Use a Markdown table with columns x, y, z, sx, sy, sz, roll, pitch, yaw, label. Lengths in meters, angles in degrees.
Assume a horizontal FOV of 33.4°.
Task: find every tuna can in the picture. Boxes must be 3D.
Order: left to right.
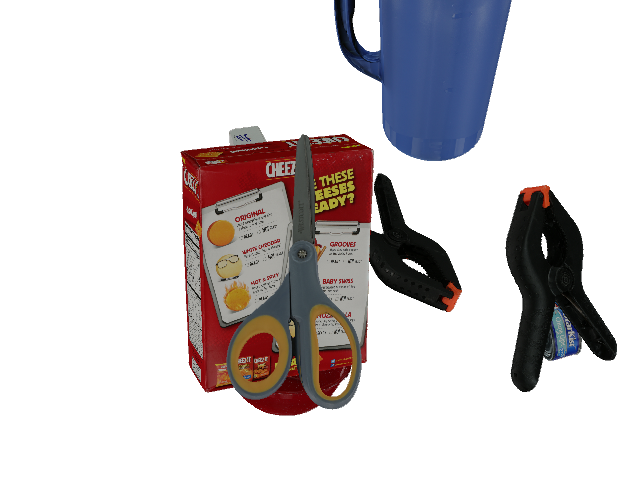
| x | y | z | sx | sy | sz | roll | pitch | yaw | label |
| --- | --- | --- | --- | --- | --- | --- | --- | --- | --- |
| 0.261 | 0.091 | 1.203 | 0.033 | 0.086 | 0.086 | -15 | 1 | -5 | tuna can |

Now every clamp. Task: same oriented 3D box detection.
| x | y | z | sx | sy | sz | roll | pitch | yaw | label |
| --- | --- | --- | --- | --- | --- | --- | --- | --- | --- |
| 0.071 | 0.006 | 1.206 | 0.164 | 0.036 | 0.210 | -16 | 51 | -35 | clamp |
| 0.190 | 0.043 | 0.907 | 0.120 | 0.171 | 0.039 | -24 | 7 | -39 | clamp |

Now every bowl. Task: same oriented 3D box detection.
| x | y | z | sx | sy | sz | roll | pitch | yaw | label |
| --- | --- | --- | --- | --- | --- | --- | --- | --- | --- |
| -0.044 | 0.167 | 1.306 | 0.162 | 0.055 | 0.162 | 3 | 24 | -1 | bowl |

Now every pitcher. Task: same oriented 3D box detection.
| x | y | z | sx | sy | sz | roll | pitch | yaw | label |
| --- | --- | --- | --- | --- | --- | --- | --- | --- | --- |
| 0.108 | -0.196 | 1.055 | 0.144 | 0.243 | 0.149 | -37 | 59 | -26 | pitcher |

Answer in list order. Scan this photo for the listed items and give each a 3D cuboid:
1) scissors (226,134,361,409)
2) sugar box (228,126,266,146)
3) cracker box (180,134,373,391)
| x | y | z | sx | sy | sz | roll | pitch | yaw | label |
| --- | --- | --- | --- | --- | --- | --- | --- | --- | --- |
| -0.029 | 0.023 | 0.717 | 0.096 | 0.202 | 0.016 | -16 | -27 | -2 | scissors |
| -0.084 | -0.044 | 1.323 | 0.048 | 0.176 | 0.093 | -9 | 24 | -9 | sugar box |
| -0.040 | 0.018 | 0.977 | 0.164 | 0.214 | 0.072 | -8 | 21 | -22 | cracker box |
